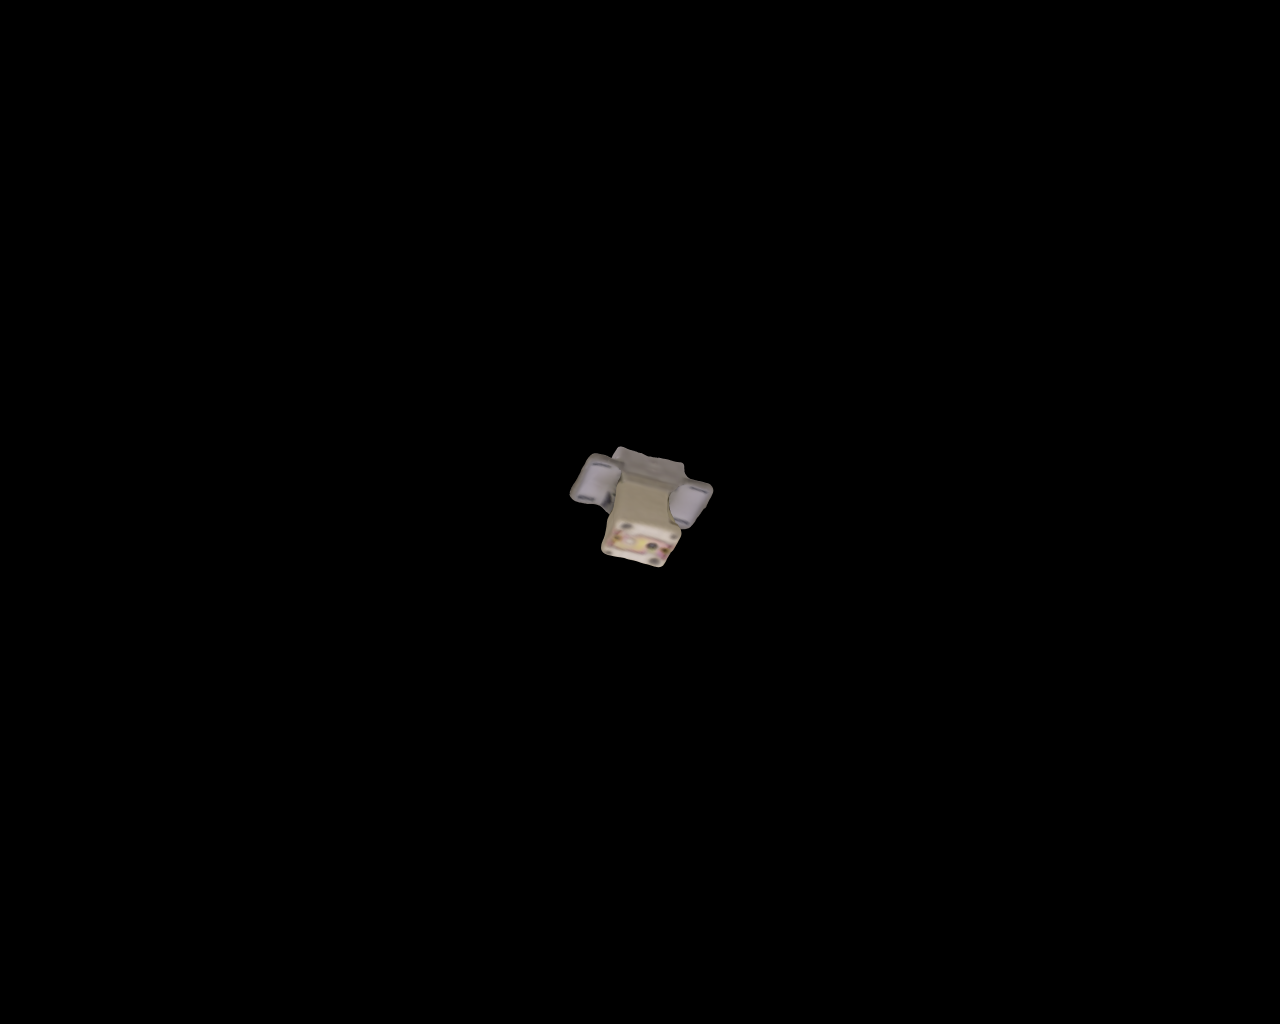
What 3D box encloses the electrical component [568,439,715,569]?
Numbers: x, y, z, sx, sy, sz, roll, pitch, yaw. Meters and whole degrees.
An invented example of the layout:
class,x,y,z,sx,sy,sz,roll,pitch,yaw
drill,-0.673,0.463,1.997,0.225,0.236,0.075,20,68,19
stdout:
class,x,y,z,sx,sy,sz,roll,pitch,yaw
electrical component,0.001,-0.003,0.650,0.081,0.064,0.042,14,-43,-15
